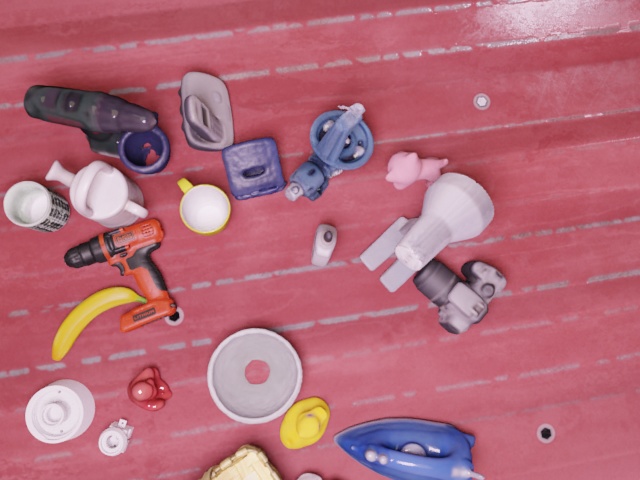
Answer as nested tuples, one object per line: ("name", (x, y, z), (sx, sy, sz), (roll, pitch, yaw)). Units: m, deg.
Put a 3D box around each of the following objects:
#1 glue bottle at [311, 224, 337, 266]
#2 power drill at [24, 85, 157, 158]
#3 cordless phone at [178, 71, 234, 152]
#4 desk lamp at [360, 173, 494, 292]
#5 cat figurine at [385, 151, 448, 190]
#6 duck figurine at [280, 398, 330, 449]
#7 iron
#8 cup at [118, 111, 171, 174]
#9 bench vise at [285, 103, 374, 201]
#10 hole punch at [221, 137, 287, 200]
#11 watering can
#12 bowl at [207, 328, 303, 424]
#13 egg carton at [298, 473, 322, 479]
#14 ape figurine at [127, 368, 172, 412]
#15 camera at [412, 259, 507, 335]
("glue bottle", (0.009, 0.004, 1.027), (0.037, 0.173, 0.078), (12, 83, -2))
("power drill", (-0.380, -0.206, 1.007), (0.229, 0.208, 0.076), (12, 83, -2))
("cordless phone", (-0.213, -0.246, 1.035), (0.094, 0.185, 0.147), (-10, 84, -5))
("desk lamp", (0.188, -0.007, 1.020), (0.203, 0.213, 0.118), (-44, 87, -7))
("cat figurine", (0.179, -0.137, 1.083), (0.128, 0.117, 0.067), (-6, 84, -4))
("duck figurine", (-0.026, 0.335, 1.029), (0.104, 0.086, 0.077), (-42, 87, -7))
("iron", (0.155, 0.384, 1.008), (0.258, 0.141, 0.119), (9, 83, -3))
("cup", (-0.315, -0.172, 1.065), (0.091, 0.095, 0.118), (11, 83, -2))
("bench vise", (0.026, -0.152, 1.023), (0.121, 0.219, 0.207), (24, 82, 0))
("hole punch", (-0.122, -0.132, 1.075), (0.108, 0.091, 0.101), (-14, 84, -5))
("watering can", (-0.388, -0.083, 0.999), (0.173, 0.194, 0.101), (3, 83, -3))
("bowl", (-0.117, 0.243, 1.040), (0.167, 0.074, 0.167), (0, 83, -4))
("egg carton", (-0.011, 0.498, 1.020), (0.107, 0.069, 0.150), (15, 83, -2))
("ape figurine", (-0.307, 0.267, 1.015), (0.076, 0.092, 0.078), (4, 83, -3))
("camera", (0.254, 0.086, 1.070), (0.137, 0.100, 0.143), (41, 82, 2))
